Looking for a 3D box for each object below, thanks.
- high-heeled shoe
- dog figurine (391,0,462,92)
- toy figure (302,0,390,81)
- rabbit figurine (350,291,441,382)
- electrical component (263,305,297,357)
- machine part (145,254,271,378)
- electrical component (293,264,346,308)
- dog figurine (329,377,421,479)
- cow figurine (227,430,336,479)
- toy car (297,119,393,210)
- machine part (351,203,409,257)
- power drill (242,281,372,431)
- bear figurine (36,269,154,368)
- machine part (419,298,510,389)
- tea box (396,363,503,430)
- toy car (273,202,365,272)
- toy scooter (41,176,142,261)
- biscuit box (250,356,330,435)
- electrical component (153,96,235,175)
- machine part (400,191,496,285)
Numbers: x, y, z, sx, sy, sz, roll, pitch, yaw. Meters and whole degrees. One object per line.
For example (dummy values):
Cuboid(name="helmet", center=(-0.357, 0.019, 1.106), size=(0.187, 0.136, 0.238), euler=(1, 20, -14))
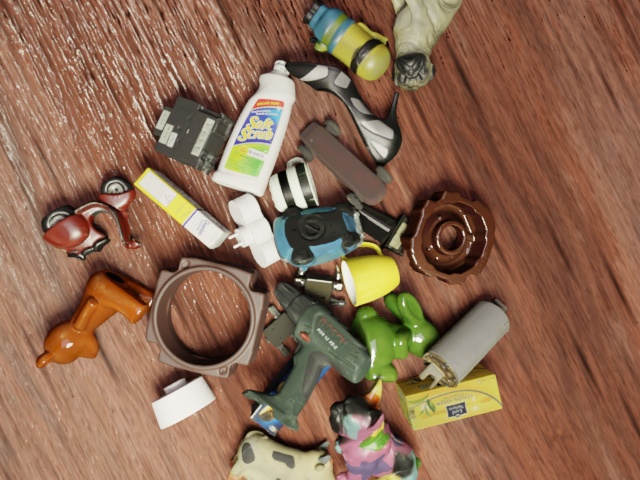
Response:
Cuboid(name="high-heeled shoe", center=(0.039, -0.234, 1.002), size=(0.249, 0.086, 0.145), euler=(16, 95, -2))
Cuboid(name="dog figurine", center=(0.208, -0.387, 1.008), size=(0.172, 0.121, 0.190), euler=(-14, 105, 1))
Cuboid(name="toy figure", center=(0.048, -0.365, 0.994), size=(0.180, 0.089, 0.082), euler=(38, 133, -6))
Cuboid(name="rabbit figurine", center=(0.144, 0.177, 1.006), size=(0.170, 0.121, 0.159), euler=(0, 83, -20))
Cuboid(name="electrical component", center=(-0.077, 0.172, 1.025), size=(0.063, 0.021, 0.094), euler=(-40, 92, -1))
Cuboid(name="machine part", center=(-0.202, 0.137, 0.979), size=(0.202, 0.087, 0.201), euler=(13, 90, 2))
Cuboid(name="electrical component", center=(0.000, 0.086, 1.019), size=(0.102, 0.045, 0.078), euler=(1, 116, 0))
Cuboid(name="dog figurine", center=(0.102, 0.344, 0.939), size=(0.192, 0.108, 0.219), euler=(11, 126, -1))
Cuboid(name="cow figurine", center=(-0.060, 0.418, 0.998), size=(0.195, 0.085, 0.127), euler=(26, 95, -1))
Cuboid(name="toy car", center=(0.044, -0.142, 1.004), size=(0.089, 0.053, 0.202), euler=(-46, 74, -2))
Cuboid(name="machine part", center=(0.113, -0.030, 1.026), size=(0.139, 0.039, 0.084), euler=(27, 97, -4))
Cuboid(name="power drill", center=(-0.042, 0.206, 0.937), size=(0.232, 0.085, 0.207), euler=(31, 70, 24))
Cuboid(name="bear figurine", center=(-0.403, 0.156, 0.964), size=(0.132, 0.120, 0.196), euler=(31, 90, -6))
Cuboid(name="machine part", center=(0.269, 0.187, 0.979), size=(0.243, 0.079, 0.079), euler=(-34, 92, -30))
Cuboid(name="tea box", center=(0.237, 0.287, 1.001), size=(0.170, 0.098, 0.068), euler=(-12, 91, -4))
Cuboid(name="toy car", center=(-0.002, -0.003, 0.986), size=(0.162, 0.102, 0.109), euler=(-13, 66, -4))
Cuboid(name="toy scooter", center=(-0.406, -0.020, 0.987), size=(0.184, 0.075, 0.135), euler=(-32, 93, -7))
Cuboid(name="biscuit box", center=(-0.045, 0.262, 1.006), size=(0.059, 0.063, 0.202), euler=(39, 89, -4))
Cuboid(name="electrical component", center=(-0.239, -0.195, 0.986), size=(0.134, 0.058, 0.115), euler=(27, 88, 21))
Cuboid(name="machine part", center=(0.240, -0.005, 1.006), size=(0.179, 0.056, 0.179), euler=(-1, 95, -15))
